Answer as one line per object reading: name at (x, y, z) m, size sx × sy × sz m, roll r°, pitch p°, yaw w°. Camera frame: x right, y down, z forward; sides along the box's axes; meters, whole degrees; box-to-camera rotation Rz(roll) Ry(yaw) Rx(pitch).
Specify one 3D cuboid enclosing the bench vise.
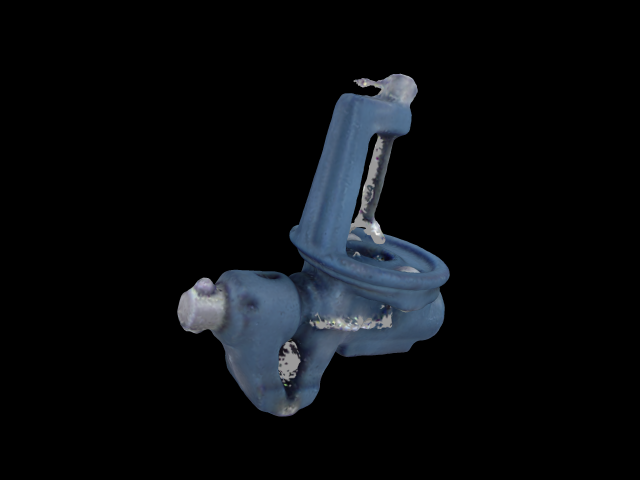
bench vise at (0.013, 0.005, 0.393) m, size 0.121 × 0.220 × 0.208 m, roll 19°, pitch 30°, yaw 36°
